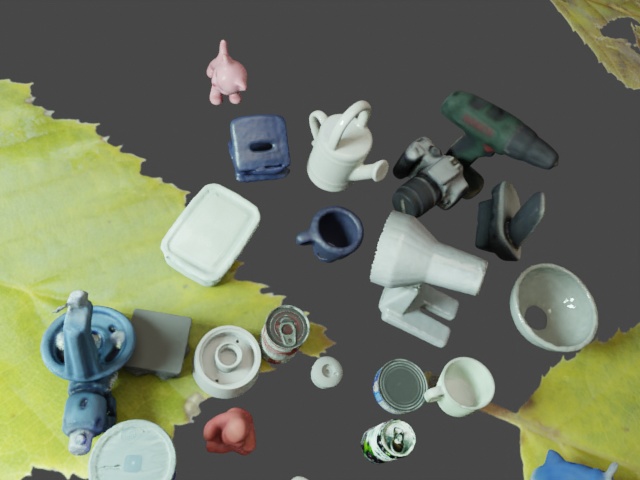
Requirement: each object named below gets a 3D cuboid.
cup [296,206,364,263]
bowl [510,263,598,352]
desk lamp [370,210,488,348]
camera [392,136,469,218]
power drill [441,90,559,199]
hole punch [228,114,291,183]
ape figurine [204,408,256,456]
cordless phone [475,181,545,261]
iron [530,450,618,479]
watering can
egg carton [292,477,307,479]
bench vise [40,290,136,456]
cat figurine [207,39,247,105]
[{"bbox_3d":[0.009,0.004,0.991,0.118,0.095,0.091,-12,68,-20],"label":"cup"},{"bbox_3d":[0.412,0.132,1.045,0.167,0.074,0.167,6,63,-12],"label":"bowl"},{"bbox_3d":[0.166,0.062,0.935,0.203,0.213,0.118,26,61,-1],"label":"desk lamp"},{"bbox_3d":[0.196,-0.113,1.094,0.137,0.100,0.143,-35,77,-26],"label":"camera"},{"bbox_3d":[0.312,-0.170,1.091,0.229,0.208,0.076,42,62,8],"label":"power drill"},{"bbox_3d":[-0.107,-0.167,1.047,0.109,0.091,0.101,-9,67,-18],"label":"hole punch"},{"bbox_3d":[-0.124,0.276,0.824,0.078,0.092,0.076,39,62,6],"label":"ape figurine"},{"bbox_3d":[0.371,-0.057,1.063,0.094,0.185,0.147,12,62,-8],"label":"cordless phone"},{"bbox_3d":[0.378,0.447,0.843,0.118,0.141,0.258,24,61,-2],"label":"iron"},{"bbox_3d":[0.050,-0.173,1.032,0.173,0.194,0.101,27,61,0],"label":"watering can"},{"bbox_3d":[-0.022,0.417,0.794,0.107,0.069,0.150,-33,76,-26],"label":"egg carton"},{"bbox_3d":[-0.299,0.165,0.760,0.122,0.219,0.207,-16,69,-21],"label":"bench vise"},{"bbox_3d":[-0.175,-0.320,1.089,0.067,0.117,0.127,-6,66,-17],"label":"cat figurine"}]
